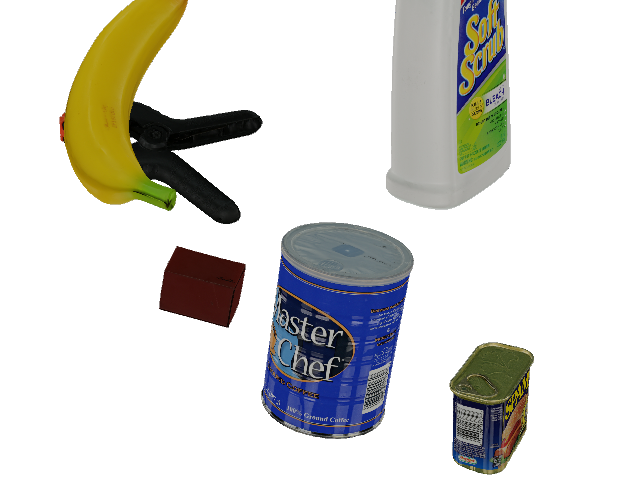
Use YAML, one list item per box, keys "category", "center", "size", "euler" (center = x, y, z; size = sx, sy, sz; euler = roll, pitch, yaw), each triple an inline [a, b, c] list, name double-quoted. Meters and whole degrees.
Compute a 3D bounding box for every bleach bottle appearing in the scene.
- category: "bleach bottle"
  center: [0.088, -0.154, 0.744]
  size: [0.068, 0.251, 0.102]
  euler: [20, 38, 38]

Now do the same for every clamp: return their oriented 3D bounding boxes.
- category: "clamp"
  center: [-0.132, -0.085, 0.910]
  size: [0.171, 0.120, 0.039]
  euler: [21, -43, 0]

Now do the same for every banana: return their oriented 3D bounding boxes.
- category: "banana"
  center: [-0.118, -0.088, 0.647]
  size: [0.069, 0.198, 0.037]
  euler: [1, -39, -6]

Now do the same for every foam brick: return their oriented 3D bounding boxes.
- category: "foam brick"
  center: [-0.124, 0.049, 1.119]
  size: [0.078, 0.051, 0.053]
  euler: [15, 31, 3]

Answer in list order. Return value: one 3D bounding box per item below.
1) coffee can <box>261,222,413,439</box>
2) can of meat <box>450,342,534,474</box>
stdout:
- category: "coffee can"
  center: [0.012, 0.069, 0.844]
  size: [0.102, 0.140, 0.103]
  euler: [7, 23, -3]
- category: "can of meat"
  center: [0.161, 0.158, 1.008]
  size: [0.058, 0.084, 0.101]
  euler: [11, 27, 26]
